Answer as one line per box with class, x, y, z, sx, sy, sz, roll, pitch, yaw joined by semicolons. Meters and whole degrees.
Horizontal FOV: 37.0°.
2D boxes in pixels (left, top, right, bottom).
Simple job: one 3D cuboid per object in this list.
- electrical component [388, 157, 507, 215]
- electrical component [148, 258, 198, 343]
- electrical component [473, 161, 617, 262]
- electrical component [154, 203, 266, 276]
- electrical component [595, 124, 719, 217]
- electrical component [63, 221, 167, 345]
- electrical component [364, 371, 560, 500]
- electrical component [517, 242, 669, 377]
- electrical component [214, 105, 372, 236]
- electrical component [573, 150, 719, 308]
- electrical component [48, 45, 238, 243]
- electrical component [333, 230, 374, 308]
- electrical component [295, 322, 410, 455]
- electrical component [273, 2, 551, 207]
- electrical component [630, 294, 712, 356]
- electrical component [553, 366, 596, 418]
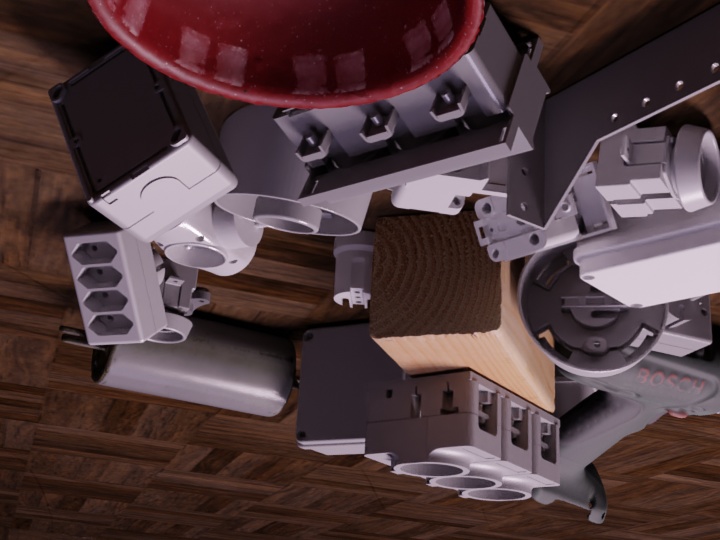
electrical component;0.044;-0.062;0.613;0.081;0.042;0.063;8;162;-6
electrical component;-0.155;0.025;0.851;0.048;0.055;0.066;13;157;-21
electrical component;0.105;-0.032;0.640;0.064;0.042;0.081;-14;176;-46
electrical component;-0.091;-0.031;0.711;0.079;0.044;0.077;-6;156;26
electrical component;0.167;-0.056;0.599;0.055;0.048;0.066;-1;159;34
electrical component;-0.168;0.003;0.786;0.047;0.083;0.076;-4;-165;21
electrical component;0.081;0.130;0.815;0.089;0.061;0.150;-11;154;32
electrical component;0.159;0.024;0.733;0.099;0.099;0.064;0;164;12
electrical component;-0.038;-0.057;0.642;0.099;0.064;0.099;11;171;2
electrical component;0.196;-0.022;0.661;0.113;0.057;0.078;-15;151;41
electrical component;-0.112;-0.071;0.559;0.062;0.096;0.061;-32;150;8
electrical component;0.000;0.000;0.768;0.040;0.046;0.040;4;158;2
electrical component;0.004;0.105;0.948;0.109;0.108;0.056;-8;158;28
electrical component;0.022;-0.082;0.532;0.121;0.078;0.063;-12;131;36
electrical component;0.223;0.024;0.785;0.083;0.047;0.076;13;156;-18
electrical component;0.173;0.130;1.047;0.113;0.057;0.078;-3;157;18
